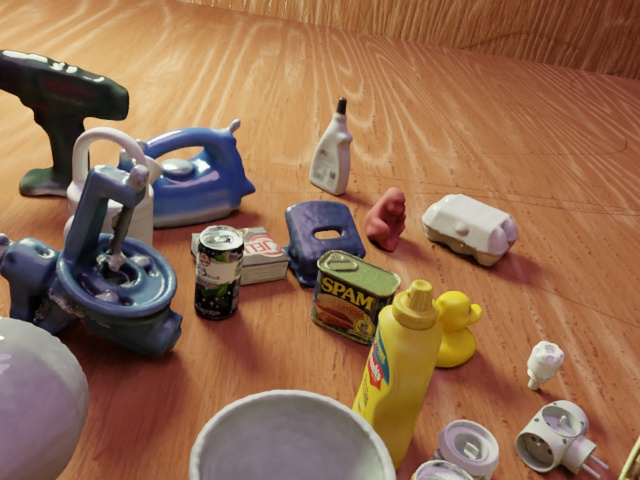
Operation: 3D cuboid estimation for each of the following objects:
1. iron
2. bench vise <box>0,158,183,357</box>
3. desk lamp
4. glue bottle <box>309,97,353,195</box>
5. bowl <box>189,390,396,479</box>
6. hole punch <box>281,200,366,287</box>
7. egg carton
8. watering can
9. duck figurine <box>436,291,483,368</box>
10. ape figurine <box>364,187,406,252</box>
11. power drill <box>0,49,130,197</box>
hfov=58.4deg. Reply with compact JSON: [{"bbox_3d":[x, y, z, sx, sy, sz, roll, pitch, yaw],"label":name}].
[{"bbox_3d":[-0.223,-0.106,0.868,0.259,0.141,0.118,-17,40,-39],"label":"iron"},{"bbox_3d":[-0.241,0.017,0.578,0.207,0.220,0.121,4,31,-12],"label":"bench vise"},{"bbox_3d":[-0.208,0.180,0.323,0.118,0.213,0.203,4,31,-12],"label":"desk lamp"},{"bbox_3d":[0.027,-0.171,1.031,0.078,0.173,0.037,32,36,31],"label":"glue bottle"},{"bbox_3d":[-0.024,0.209,0.473,0.167,0.075,0.167,8,30,-5],"label":"bowl"},{"bbox_3d":[0.007,0.003,0.813,0.109,0.091,0.100,-6,35,-27],"label":"hole punch"},{"bbox_3d":[0.248,-0.020,0.954,0.150,0.069,0.107,27,34,26],"label":"egg carton"},{"bbox_3d":[-0.257,-0.050,0.712,0.101,0.194,0.172,5,31,-10],"label":"watering can"},{"bbox_3d":[0.151,0.102,0.701,0.105,0.086,0.077,0,32,-18],"label":"duck figurine"},{"bbox_3d":[0.111,-0.040,0.919,0.078,0.092,0.076,-13,38,-35],"label":"ape figurine"},{"bbox_3d":[-0.404,-0.173,0.853,0.230,0.208,0.075,0,32,-18],"label":"power drill"}]
